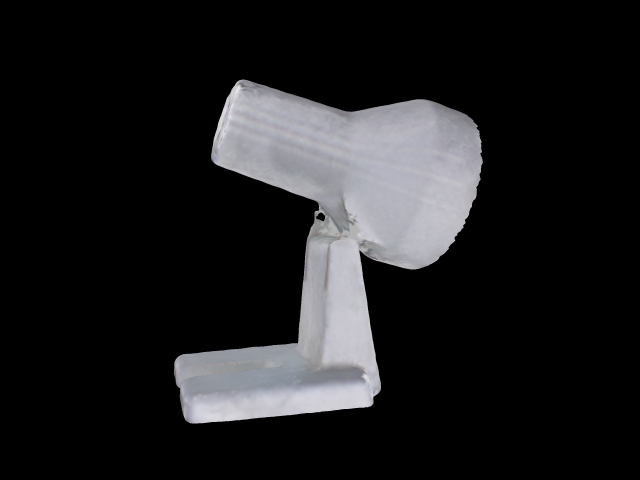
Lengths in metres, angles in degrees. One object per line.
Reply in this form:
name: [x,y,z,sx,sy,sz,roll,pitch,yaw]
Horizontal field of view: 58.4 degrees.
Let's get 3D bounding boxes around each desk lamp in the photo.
desk lamp: [0.004,0.001,0.400,0.204,0.213,0.117,-1,4,-19]
